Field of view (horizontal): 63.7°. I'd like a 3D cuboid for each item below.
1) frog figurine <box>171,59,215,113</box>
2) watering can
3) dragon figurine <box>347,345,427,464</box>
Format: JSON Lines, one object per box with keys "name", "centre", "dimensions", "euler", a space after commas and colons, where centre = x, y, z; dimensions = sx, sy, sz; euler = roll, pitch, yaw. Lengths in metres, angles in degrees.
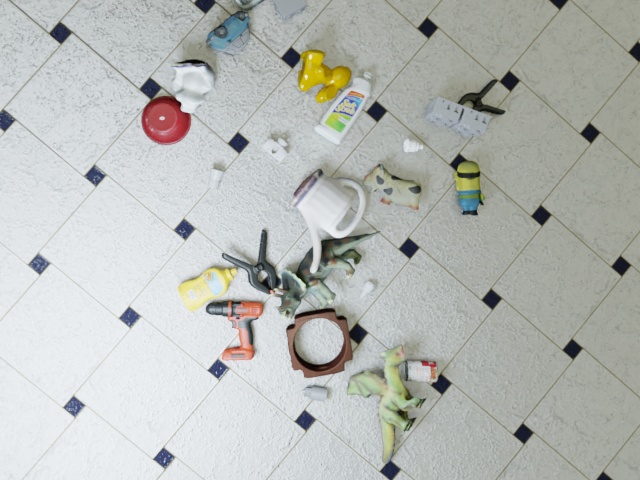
{"name": "frog figurine", "centre": [-0.402, -0.491, 1.645], "dimensions": [0.138, 0.156, 0.125], "euler": [-8, 30, -14]}
{"name": "watering can", "centre": [0.005, -0.082, 1.630], "dimensions": [0.224, 0.353, 0.102], "euler": [37, -26, 0]}
{"name": "dragon figurine", "centre": [0.198, 0.522, 1.673], "dimensions": [0.244, 0.404, 0.123], "euler": [31, 21, 20]}
